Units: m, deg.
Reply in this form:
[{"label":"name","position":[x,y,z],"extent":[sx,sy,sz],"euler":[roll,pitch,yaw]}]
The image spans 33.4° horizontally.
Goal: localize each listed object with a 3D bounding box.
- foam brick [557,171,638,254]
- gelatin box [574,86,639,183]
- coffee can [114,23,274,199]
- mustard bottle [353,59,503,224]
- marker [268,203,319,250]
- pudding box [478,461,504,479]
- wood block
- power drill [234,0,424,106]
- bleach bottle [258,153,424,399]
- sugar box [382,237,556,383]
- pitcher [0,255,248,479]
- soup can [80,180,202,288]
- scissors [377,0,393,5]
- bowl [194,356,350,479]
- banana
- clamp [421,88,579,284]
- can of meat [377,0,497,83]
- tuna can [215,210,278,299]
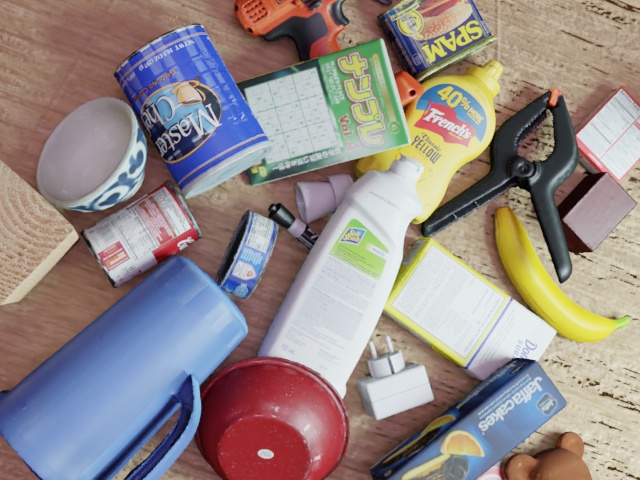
[{"label":"foam brick","position":[0.294,-0.029,1.162],"extent":[0.078,0.053,0.051],"euler":[-45,96,-9]},{"label":"gelatin box","position":[0.325,-0.114,1.183],"extent":[0.073,0.030,0.089],"euler":[45,81,-5]},{"label":"coffee can","position":[-0.124,-0.126,1.053],"extent":[0.102,0.103,0.140],"euler":[-30,89,-11]},{"label":"mustard bottle","position":[0.129,-0.116,1.130],"extent":[0.096,0.058,0.191],"euler":[40,81,1]},{"label":"marker","position":[-0.007,0.001,1.104],"extent":[0.121,0.020,0.020],"euler":[39,81,-23]},{"label":"pudding box","position":[0.140,0.266,1.128],"extent":[0.113,0.039,0.090],"euler":[-11,90,-11]},{"label":"wood block","position":[-0.283,-0.003,0.971],"extent":[0.090,0.206,0.090],"euler":[43,81,-7]},{"label":"power drill","position":[0.029,-0.212,1.088],"extent":[0.185,0.057,0.187],"euler":[-29,94,18]},{"label":"bleach bottle","position":[0.037,0.032,1.073],"extent":[0.102,0.068,0.251],"euler":[29,98,-8]},{"label":"sugar box","position":[0.154,0.084,1.135],"extent":[0.176,0.048,0.093],"euler":[37,83,-11]},{"label":"pitcher","position":[-0.181,0.137,1.023],"extent":[0.242,0.145,0.149],"euler":[-43,100,-12]},{"label":"soup can","position":[-0.178,-0.006,1.062],"extent":[0.102,0.068,0.068],"euler":[-31,94,-10]},{"label":"scissors","position":[-0.024,-0.295,1.128],"extent":[0.096,0.016,0.201],"euler":[-44,96,-8]},{"label":"bowl","position":[-0.051,0.198,1.051],"extent":[0.162,0.055,0.162],"euler":[2,112,4]},{"label":"banana","position":[0.249,0.051,1.162],"extent":[0.197,0.037,0.069],"euler":[43,58,-9]},{"label":"clamp","position":[0.207,-0.067,1.141],"extent":[0.165,0.036,0.210],"euler":[13,73,16]},{"label":"can of meat","position":[0.123,-0.224,1.134],"extent":[0.102,0.057,0.084],"euler":[-29,91,-11]},{"label":"tuna can","position":[-0.074,0.015,1.072],"extent":[0.033,0.086,0.086],"euler":[23,84,-11]}]
